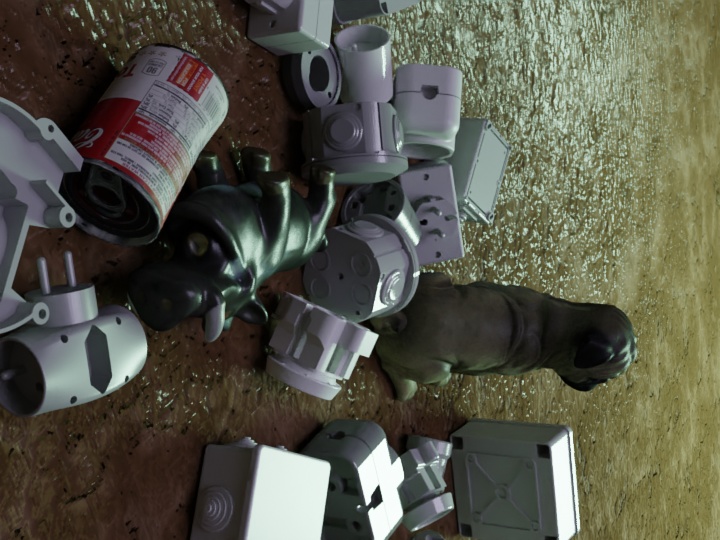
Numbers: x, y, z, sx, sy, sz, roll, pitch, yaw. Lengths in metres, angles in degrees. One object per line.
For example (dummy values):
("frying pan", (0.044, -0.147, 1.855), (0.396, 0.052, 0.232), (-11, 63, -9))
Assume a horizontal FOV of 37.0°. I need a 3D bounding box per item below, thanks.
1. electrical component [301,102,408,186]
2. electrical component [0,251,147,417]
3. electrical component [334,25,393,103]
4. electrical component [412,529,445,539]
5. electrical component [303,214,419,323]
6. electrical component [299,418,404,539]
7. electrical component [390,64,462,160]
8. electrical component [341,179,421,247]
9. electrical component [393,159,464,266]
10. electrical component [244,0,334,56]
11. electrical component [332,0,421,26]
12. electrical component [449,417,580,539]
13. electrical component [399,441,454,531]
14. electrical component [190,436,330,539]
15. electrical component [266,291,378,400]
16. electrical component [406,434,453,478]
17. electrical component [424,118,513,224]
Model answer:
("electrical component", (-0.005, -0.093, 0.806), (0.080, 0.080, 0.051), (2, 82, -59))
("electrical component", (-0.159, 0.030, 0.580), (0.077, 0.043, 0.079), (-21, 107, -57))
("electrical component", (0.004, -0.148, 0.854), (0.043, 0.043, 0.081), (-58, 153, -42))
("electrical component", (0.068, 0.259, 0.961), (0.046, 0.040, 0.040), (55, 45, -35))
("electrical component", (0.000, 0.000, 0.814), (0.051, 0.080, 0.080), (-18, 105, -52))
("electrical component", (-0.004, 0.165, 0.826), (0.059, 0.054, 0.095), (-39, 122, -52))
("electrical component", (0.052, -0.127, 0.896), (0.095, 0.054, 0.059), (108, -14, -82))
("electrical component", (0.019, -0.039, 0.870), (0.047, 0.055, 0.055), (52, 47, -50))
("electrical component", (0.061, -0.046, 0.913), (0.075, 0.047, 0.083), (-120, -161, -75))
("electrical component", (-0.058, -0.195, 0.751), (0.077, 0.047, 0.065), (19, 73, -57))
("electrical component", (-0.001, -0.254, 0.838), (0.078, 0.057, 0.113), (-38, 122, -53))
("electrical component", (0.148, 0.202, 1.027), (0.056, 0.109, 0.108), (-20, 107, -55))
("electrical component", (0.047, 0.184, 0.898), (0.048, 0.066, 0.055), (6, 51, -59))
("electrical component", (-0.068, 0.166, 0.724), (0.100, 0.048, 0.099), (29, 64, -55))
("electrical component", (-0.033, 0.056, 0.768), (0.058, 0.078, 0.057), (25, 89, -56))
("electrical component", (0.058, 0.171, 0.945), (0.040, 0.040, 0.046), (26, 74, -56))
("electrical component", (0.091, -0.086, 0.991), (0.062, 0.061, 0.096), (35, 67, -53))
